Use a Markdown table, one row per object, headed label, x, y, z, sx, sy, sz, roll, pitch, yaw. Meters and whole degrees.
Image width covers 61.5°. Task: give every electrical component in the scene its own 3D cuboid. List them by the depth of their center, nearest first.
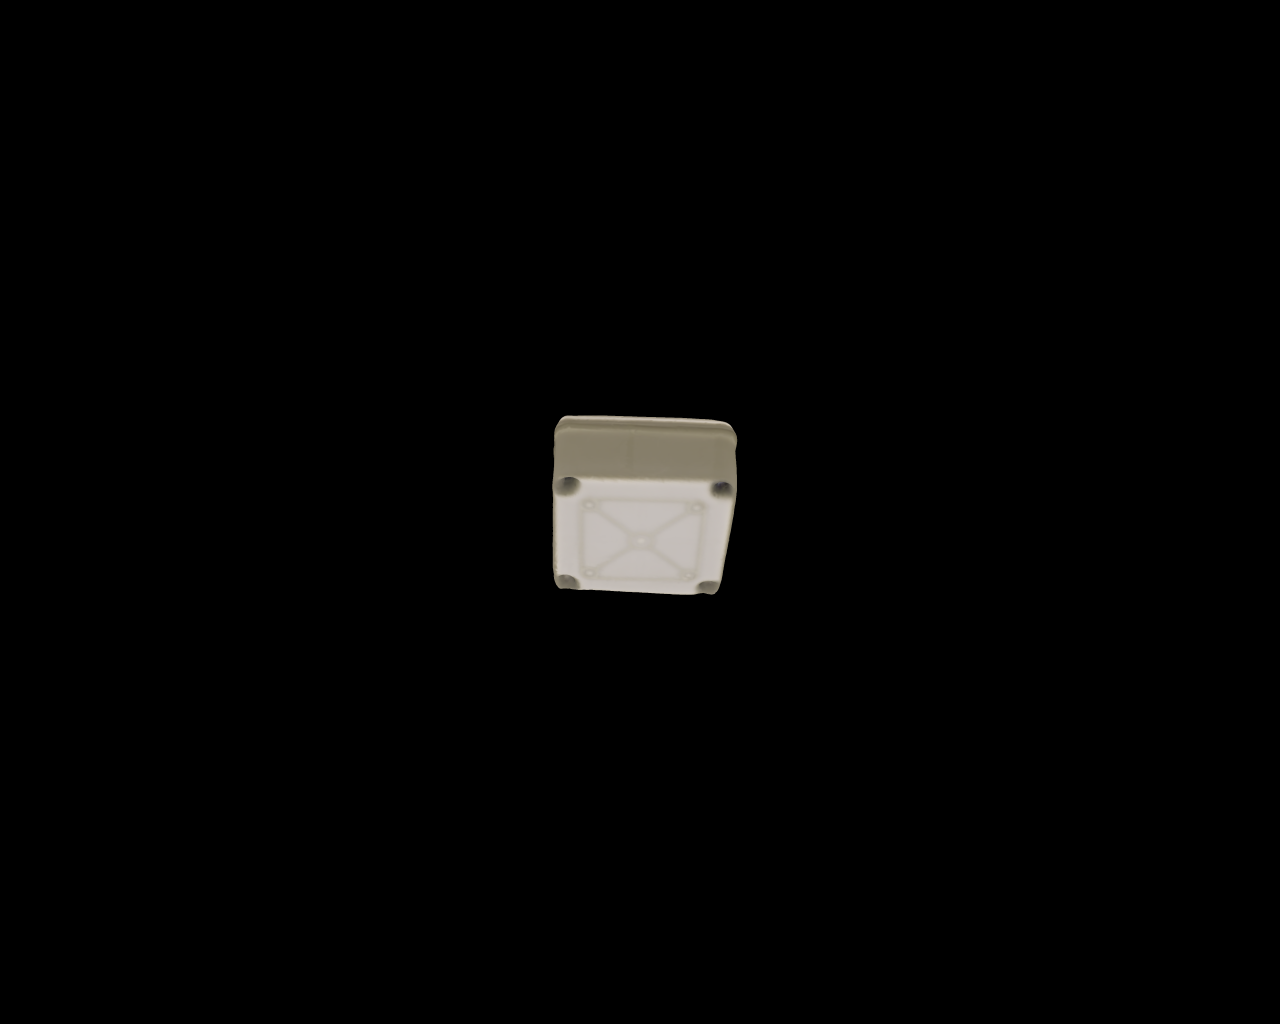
| label | x | y | z | sx | sy | sz | roll | pitch | yaw |
| --- | --- | --- | --- | --- | --- | --- | --- | --- | --- |
| electrical component | 0.001 | -0.003 | 0.650 | 0.109 | 0.056 | 0.108 | 2 | -43 | -2 |
